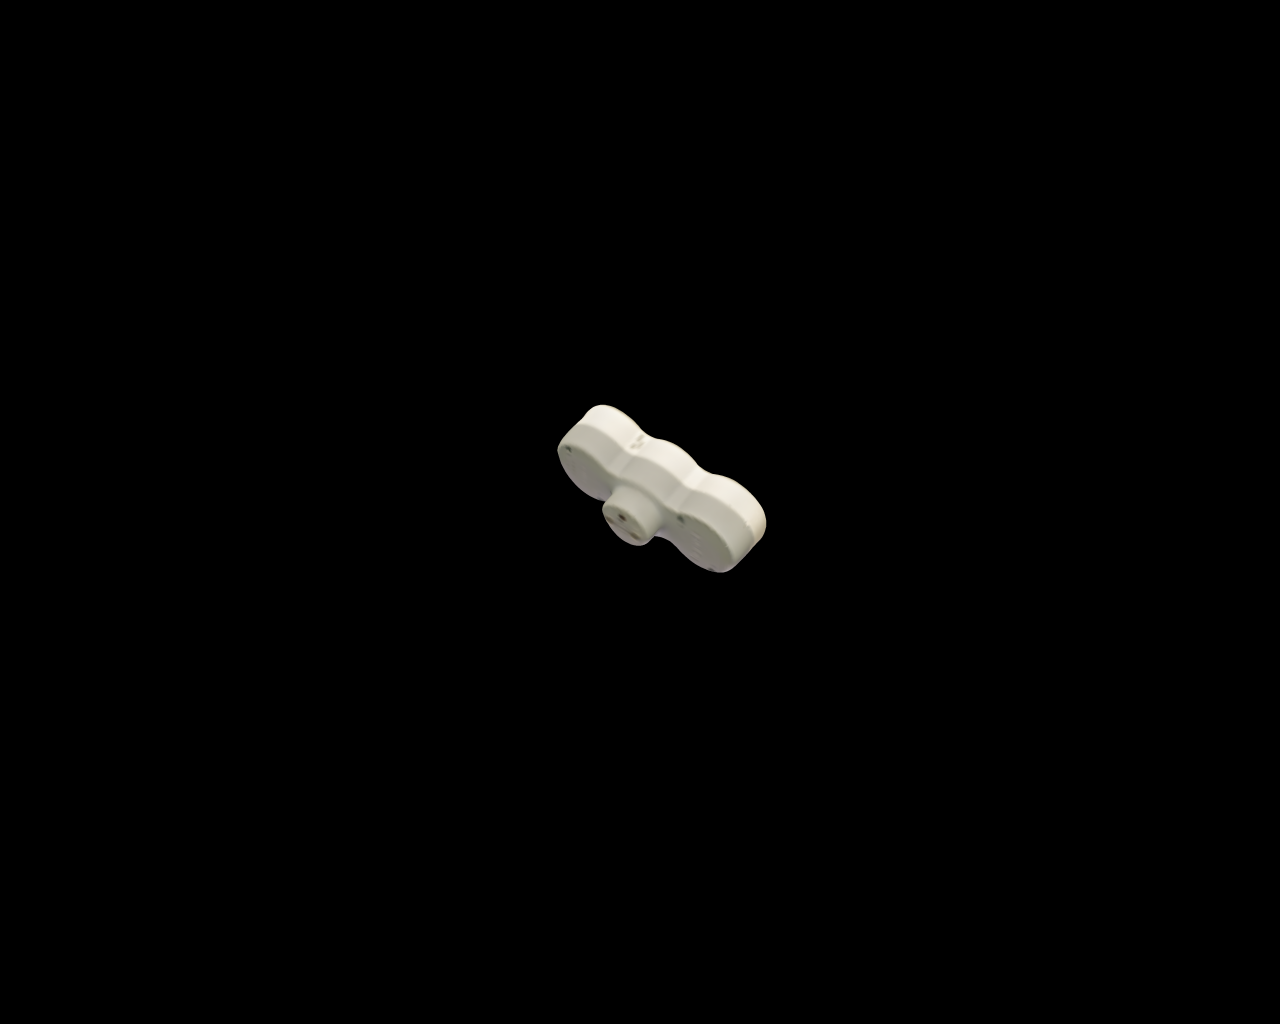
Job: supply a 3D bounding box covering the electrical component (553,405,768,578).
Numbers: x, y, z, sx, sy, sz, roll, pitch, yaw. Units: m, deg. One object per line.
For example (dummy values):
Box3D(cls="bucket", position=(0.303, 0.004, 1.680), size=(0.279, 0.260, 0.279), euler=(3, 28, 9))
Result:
Box3D(cls="electrical component", position=(0.001, -0.003, 0.650), size=(0.138, 0.074, 0.052), euler=(33, -29, 21))
